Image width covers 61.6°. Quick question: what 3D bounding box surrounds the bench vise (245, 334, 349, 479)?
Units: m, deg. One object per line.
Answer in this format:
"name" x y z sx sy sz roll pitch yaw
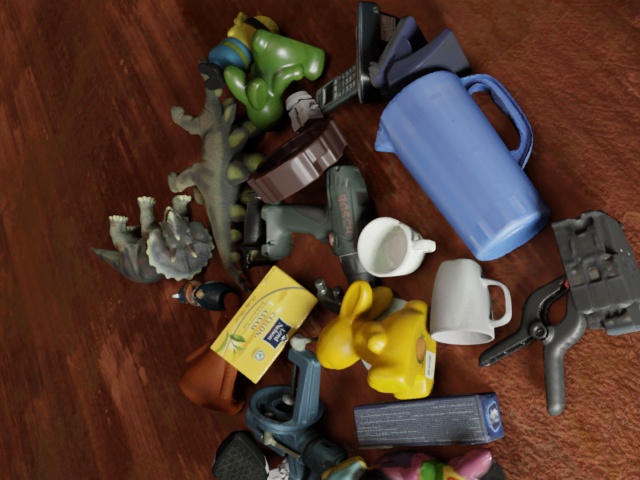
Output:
"bench vise" -0.029 0.269 0.839 0.224 0.129 0.240 23 112 48

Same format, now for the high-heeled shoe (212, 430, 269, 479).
"high-heeled shoe" -0.127 0.327 0.875 0.145 0.086 0.248 -95 12 -48

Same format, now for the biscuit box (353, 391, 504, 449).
"biscuit box" 0.146 0.251 0.748 0.203 0.059 0.063 -18 72 36

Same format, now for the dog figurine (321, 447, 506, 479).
"dog figurine" 0.127 0.322 0.687 0.219 0.191 0.108 -34 57 47

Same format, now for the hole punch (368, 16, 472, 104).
"hole punch" 0.147 -0.241 0.774 0.092 0.142 0.115 30 91 33

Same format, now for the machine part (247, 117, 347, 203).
"machine part" -0.035 -0.129 0.884 0.179 0.179 0.056 -25 111 33

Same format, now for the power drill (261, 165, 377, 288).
"power drill" -0.002 -0.003 0.886 0.207 0.086 0.232 -2 91 42

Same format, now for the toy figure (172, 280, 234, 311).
"toy figure" -0.229 0.108 1.061 0.155 0.064 0.058 4 51 42

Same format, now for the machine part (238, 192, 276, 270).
"machine part" -0.108 -0.018 0.961 0.039 0.084 0.138 10 102 48

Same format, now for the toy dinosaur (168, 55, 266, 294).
"toy dinosaur" -0.192 -0.127 1.039 0.199 0.105 0.471 -6 89 33

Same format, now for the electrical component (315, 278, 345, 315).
"electrical component" 0.024 0.097 0.842 0.063 0.093 0.021 21 61 34

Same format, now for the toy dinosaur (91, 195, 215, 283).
"toy dinosaur" -0.368 0.025 1.153 0.405 0.131 0.192 -29 67 39

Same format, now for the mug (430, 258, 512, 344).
"mug" 0.198 0.078 0.717 0.110 0.080 0.107 -21 58 43

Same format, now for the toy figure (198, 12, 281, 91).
"toy figure" -0.145 -0.348 1.005 0.089 0.082 0.180 29 59 10

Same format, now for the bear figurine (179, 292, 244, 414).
"bear figurine" -0.166 0.205 0.981 0.120 0.131 0.196 30 82 27

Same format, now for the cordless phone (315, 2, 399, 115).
"cordless phone" 0.050 -0.289 0.893 0.184 0.089 0.146 -11 77 56

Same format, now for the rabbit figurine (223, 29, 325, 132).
"rabbit figurine" -0.084 -0.273 0.952 0.121 0.159 0.170 26 110 27

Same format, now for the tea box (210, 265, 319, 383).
"tea box" -0.088 0.136 0.887 0.098 0.068 0.169 36 84 4

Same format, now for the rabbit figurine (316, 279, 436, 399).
"rabbit figurine" 0.068 0.139 0.759 0.173 0.121 0.162 -8 74 36

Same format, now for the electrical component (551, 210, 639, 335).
"electrical component" 0.321 0.039 0.605 0.058 0.115 0.134 -24 70 38
